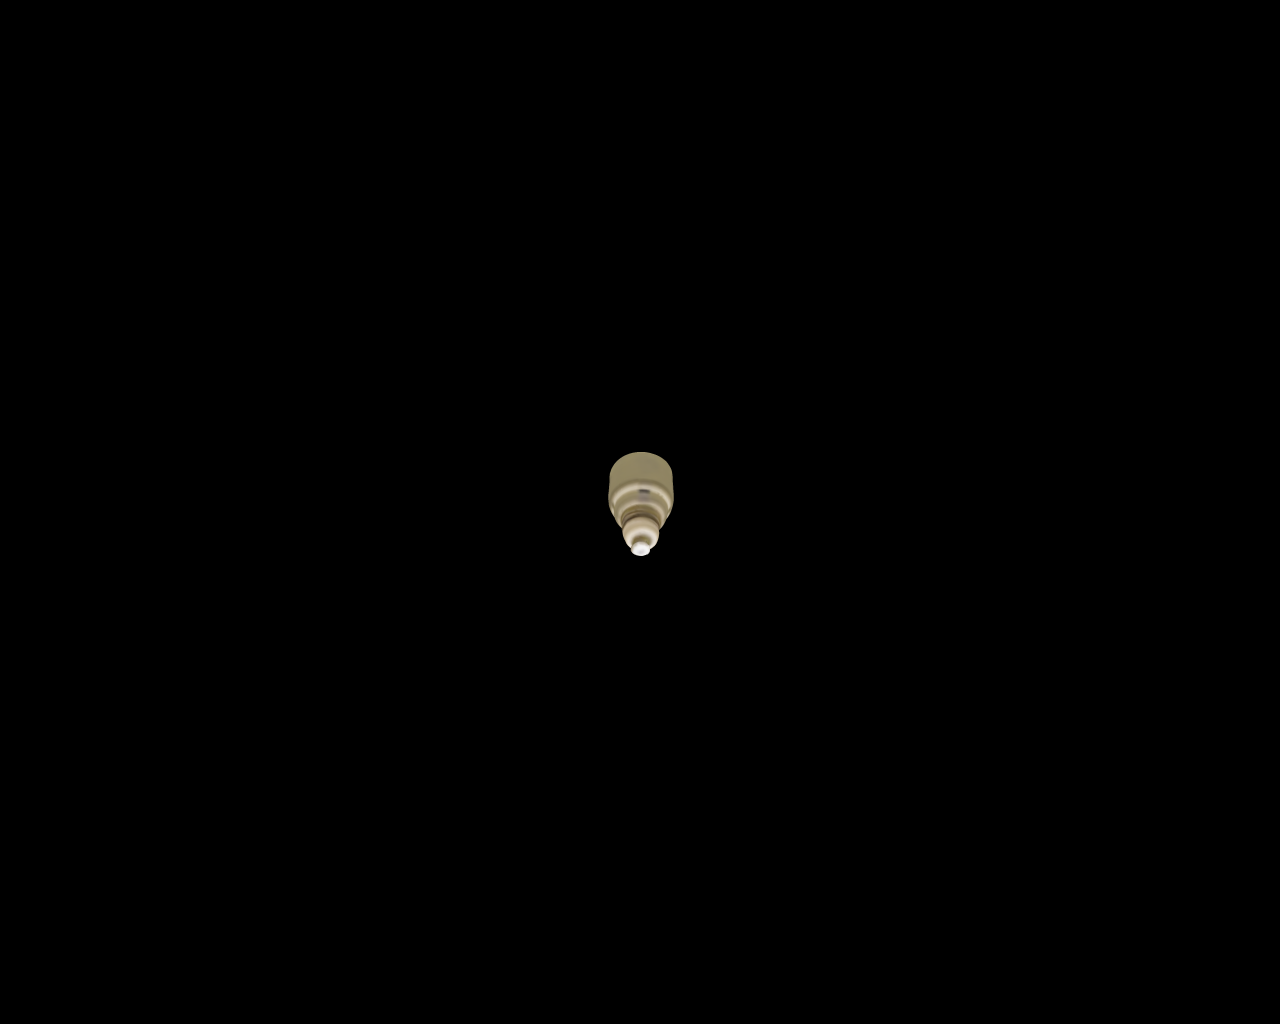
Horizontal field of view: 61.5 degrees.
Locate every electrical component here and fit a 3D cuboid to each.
[{"bbox_3d":[0.001,-0.003,0.650,0.040,0.040,0.078,0,42,0],"label":"electrical component"}]
